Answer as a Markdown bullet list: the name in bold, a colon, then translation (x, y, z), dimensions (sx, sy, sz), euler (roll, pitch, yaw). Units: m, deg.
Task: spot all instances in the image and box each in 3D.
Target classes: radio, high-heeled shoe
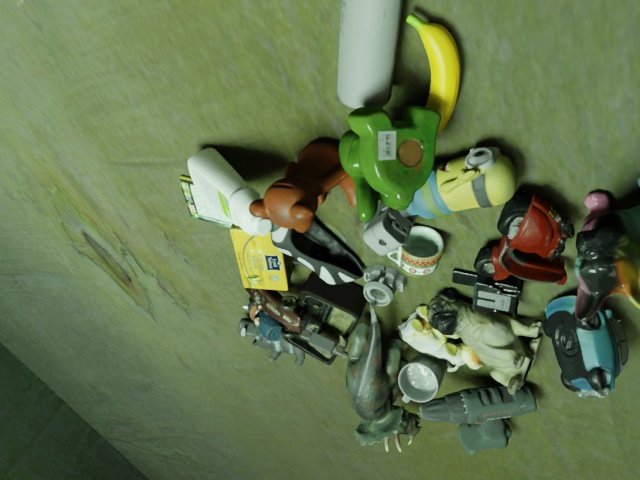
- **radio**: translation (0.007, 0.166, 1.149), dimensions (0.131, 0.073, 0.229), euler (27, 139, 4)
- **high-heeled shoe**: translation (-0.002, -0.003, 0.969), dimensions (0.145, 0.086, 0.248), euler (8, 145, 18)

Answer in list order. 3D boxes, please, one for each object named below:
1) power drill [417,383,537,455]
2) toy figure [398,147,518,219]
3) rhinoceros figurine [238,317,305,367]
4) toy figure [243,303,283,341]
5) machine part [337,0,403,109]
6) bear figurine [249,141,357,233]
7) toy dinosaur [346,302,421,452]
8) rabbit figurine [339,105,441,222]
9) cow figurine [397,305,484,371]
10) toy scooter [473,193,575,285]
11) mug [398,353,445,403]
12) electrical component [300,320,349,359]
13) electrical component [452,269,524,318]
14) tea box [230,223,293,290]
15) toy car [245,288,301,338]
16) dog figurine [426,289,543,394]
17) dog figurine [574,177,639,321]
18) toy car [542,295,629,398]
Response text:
- **power drill**: translation (0.322, 0.367, 1.112), dimensions (0.232, 0.086, 0.207), euler (-14, 131, 4)
- **toy figure**: translation (0.197, -0.078, 0.788), dimensions (0.180, 0.082, 0.089), euler (-22, 129, 38)
- **rhinoceros figurine**: translation (-0.108, 0.234, 1.288), dimensions (0.191, 0.073, 0.111), euler (13, 137, 20)
- **toy figure**: translation (-0.125, 0.173, 1.220), dimensions (0.064, 0.058, 0.155), euler (49, 177, -35)
- **machine part**: translation (0.062, -0.258, 0.689), dimensions (0.079, 0.079, 0.243), euler (18, 139, 15)
- **bear figurine**: translation (-0.014, -0.065, 0.838), dimensions (0.120, 0.196, 0.131), euler (0, 132, 27)
- **toy dinosaur**: translation (0.111, 0.304, 1.115), dimensions (0.131, 0.192, 0.404), euler (1, 143, 24)
- **rabbit figurine**: translation (0.088, -0.112, 0.761), dimensions (0.170, 0.121, 0.159), euler (-154, 51, -67)
- **cow figurine**: translation (0.235, 0.206, 1.056), dimensions (0.167, 0.068, 0.098), euler (35, 145, 1)
- **toy scooter**: translation (0.321, 0.012, 0.805), dimensions (0.135, 0.075, 0.183), euler (23, 142, 11)
- **mug**: translation (0.212, 0.282, 1.101), dimensions (0.081, 0.107, 0.109), euler (31, 114, 21)
- **electrical component**: translation (0.012, 0.204, 1.099), dimensions (0.102, 0.045, 0.078), euler (22, 168, 15)
- **electrical component**: translation (0.283, 0.083, 0.920), dimensions (0.119, 0.048, 0.074), euler (13, 136, 18)
- **tea box**: translation (-0.112, 0.020, 1.064), dimensions (0.098, 0.068, 0.169), euler (3, 134, 10)
- **toy car**: translation (-0.104, 0.131, 1.137), dimensions (0.202, 0.053, 0.089), euler (37, 135, 45)
- **dog figurine**: translation (0.294, 0.181, 0.990), dimensions (0.191, 0.121, 0.172), euler (21, 138, 33)
- **dog figurine**: translation (0.388, 0.031, 0.675), dimensions (0.108, 0.219, 0.191), euler (-17, 120, 45)
- **toy car**: translation (0.436, 0.164, 0.856), dimensions (0.103, 0.161, 0.109), euler (-7, 162, -14)
